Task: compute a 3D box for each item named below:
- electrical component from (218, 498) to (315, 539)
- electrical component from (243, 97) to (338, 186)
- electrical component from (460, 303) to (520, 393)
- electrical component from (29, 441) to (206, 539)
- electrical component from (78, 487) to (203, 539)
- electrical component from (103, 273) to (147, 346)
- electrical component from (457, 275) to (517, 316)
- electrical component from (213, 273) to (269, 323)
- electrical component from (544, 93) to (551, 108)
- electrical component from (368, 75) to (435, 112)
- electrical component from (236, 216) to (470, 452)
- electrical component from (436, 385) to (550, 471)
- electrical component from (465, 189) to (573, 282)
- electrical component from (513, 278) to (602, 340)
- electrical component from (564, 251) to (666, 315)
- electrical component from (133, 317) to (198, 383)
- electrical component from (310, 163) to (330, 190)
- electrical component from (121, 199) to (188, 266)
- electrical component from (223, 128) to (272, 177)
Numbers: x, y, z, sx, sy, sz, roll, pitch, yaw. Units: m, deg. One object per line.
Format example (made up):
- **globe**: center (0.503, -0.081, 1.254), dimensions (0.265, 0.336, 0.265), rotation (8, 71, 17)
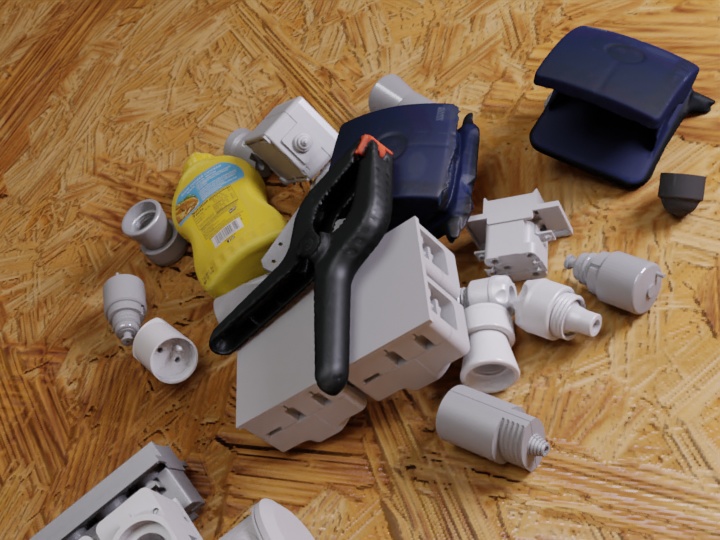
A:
- **electrical component**: center (-0.062, 0.208, 0.767), dimensions (0.051, 0.080, 0.080), rotation (-39, 45, 6)
- **electrical component**: center (-0.059, -0.124, 1.016), dimensions (0.061, 0.062, 0.096), rotation (-49, 16, -12)
- **electrical component**: center (0.096, 0.059, 0.816), dimensions (0.045, 0.045, 0.055), rotation (-17, 48, 19)
- **electrical component**: center (-0.189, 0.200, 0.854), dimensions (0.121, 0.078, 0.063), rotation (-39, 74, -2)
- **electrical component**: center (-0.136, 0.258, 0.750), dimensions (0.105, 0.060, 0.186), rotation (-39, 61, -2)
- **electrical component**: center (-0.223, 0.039, 1.023), dimensions (0.040, 0.040, 0.078), rotation (-26, 46, 10)
- **electrical component**: center (0.092, 0.025, 0.853), dimensions (0.061, 0.035, 0.035), rotation (-11, 50, 26)
- **electrical component**: center (-0.089, 0.030, 0.930), dimensions (0.077, 0.079, 0.043), rotation (-25, 87, 11)
- **electrical component**: center (0.192, -0.153, 0.936), dimensions (0.061, 0.035, 0.035), rotation (-40, 45, -7)
- **electrical component**: center (0.045, -0.153, 1.019), dimensions (0.044, 0.044, 0.065), rotation (-46, 51, -9)
- **electrical component**: center (-0.008, 0.055, 0.843), dimensions (0.186, 0.060, 0.105), rotation (-31, 41, 25)
- **electrical component**: center (0.099, 0.115, 0.770), dimensions (0.081, 0.043, 0.043), rotation (18, 66, 39)
- **electrical component**: center (0.127, -0.025, 0.867), dimensions (0.081, 0.042, 0.063), rotation (-10, 54, 25)
- **electrical component**: center (0.150, 0.033, 0.807), dimensions (0.062, 0.043, 0.043), rotation (20, 67, 38)
- **electrical component**: center (0.189, 0.005, 0.808), dimensions (0.078, 0.040, 0.040), rotation (23, 69, 41)
- **electrical component**: center (-0.180, 0.070, 0.968), dimensions (0.043, 0.043, 0.081), rotation (-48, 28, -11)
- **electrical component**: center (-0.018, -0.089, 1.009), dimensions (0.035, 0.035, 0.061), rotation (17, 62, 38)
- **electrical component**: center (-0.201, -0.036, 1.059), dimensions (0.045, 0.055, 0.045), rotation (-16, 49, 19)
- **electrical component**: center (-0.108, -0.117, 1.081), dimensions (0.046, 0.040, 0.040), rotation (28, 73, 36)
